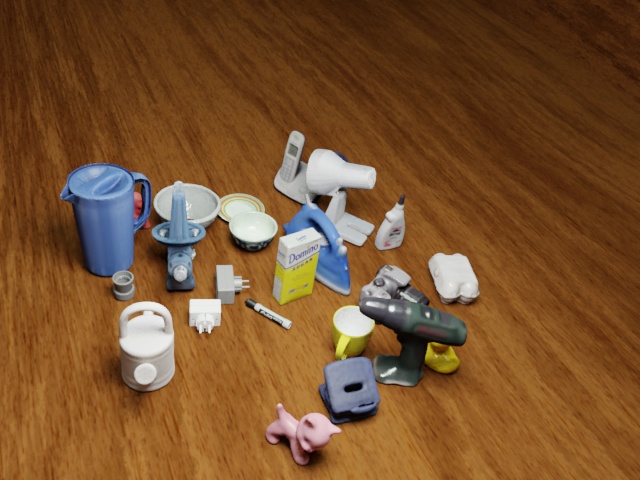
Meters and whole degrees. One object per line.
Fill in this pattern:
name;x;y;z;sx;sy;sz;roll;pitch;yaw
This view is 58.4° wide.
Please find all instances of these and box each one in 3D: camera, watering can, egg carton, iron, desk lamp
camera;0.180;0.133;1.344;0.136;0.101;0.143;32;44;22
watering can;-0.322;0.194;1.073;0.101;0.194;0.172;-17;48;-30
egg carton;0.336;0.095;1.452;0.107;0.069;0.150;2;41;-12
iron;0.013;0.005;1.420;0.119;0.141;0.257;-17;48;-30
desk lamp;0.059;-0.123;1.525;0.203;0.213;0.118;23;41;13

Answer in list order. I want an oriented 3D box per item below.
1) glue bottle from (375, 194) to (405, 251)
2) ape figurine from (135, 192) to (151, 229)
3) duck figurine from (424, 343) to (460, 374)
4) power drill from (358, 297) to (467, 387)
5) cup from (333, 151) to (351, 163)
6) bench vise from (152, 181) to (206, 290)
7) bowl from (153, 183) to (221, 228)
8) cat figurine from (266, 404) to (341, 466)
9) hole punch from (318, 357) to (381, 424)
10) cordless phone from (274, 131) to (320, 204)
glue bottle;0.196;-0.049;1.505;0.078;0.173;0.037;-14;46;-28
ape figurine;-0.462;-0.079;1.438;0.076;0.092;0.077;6;40;-7
duck figurine;0.266;0.235;1.258;0.078;0.086;0.104;-25;52;-36
power drill;0.174;0.207;1.172;0.229;0.208;0.075;7;40;-6
cup;0.044;-0.202;1.707;0.117;0.095;0.091;13;40;1
bench vise;-0.306;-0.008;1.294;0.122;0.220;0.206;-14;46;-28
bowl;-0.340;-0.069;1.470;0.167;0.075;0.167;7;40;-6
cat figurine;-0.030;0.341;1.035;0.127;0.118;0.067;28;43;19
hole punch;0.063;0.296;1.131;0.109;0.091;0.101;-7;43;-21
cordless phone;-0.049;-0.203;1.615;0.147;0.185;0.094;30;43;21
